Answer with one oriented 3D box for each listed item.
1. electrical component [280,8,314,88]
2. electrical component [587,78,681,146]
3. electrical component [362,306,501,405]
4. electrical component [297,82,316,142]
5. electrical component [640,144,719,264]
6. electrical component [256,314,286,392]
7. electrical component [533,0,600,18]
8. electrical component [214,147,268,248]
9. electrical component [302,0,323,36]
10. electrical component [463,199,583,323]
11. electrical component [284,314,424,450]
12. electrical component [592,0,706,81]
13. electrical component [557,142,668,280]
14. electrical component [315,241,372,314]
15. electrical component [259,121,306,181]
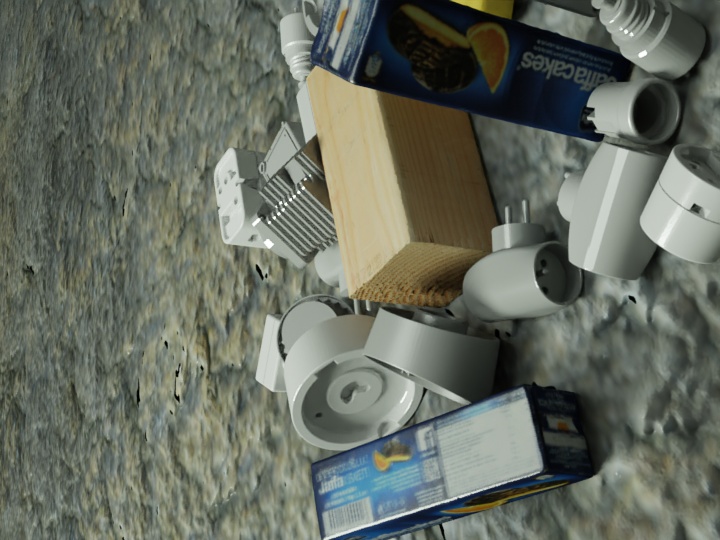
[{"bbox_3d":[-0.057,-0.215,1.055,0.040,0.040,0.078,-28,61,54],"label":"electrical component"},{"bbox_3d":[0.168,-0.098,0.665,0.046,0.040,0.040,22,103,63],"label":"electrical component"},{"bbox_3d":[0.052,0.063,0.775,0.099,0.099,0.064,20,96,58],"label":"electrical component"},{"bbox_3d":[-0.016,-0.138,0.953,0.061,0.062,0.096,-46,47,45],"label":"electrical component"},{"bbox_3d":[0.190,-0.036,0.603,0.055,0.055,0.047,59,137,45],"label":"electrical component"},{"bbox_3d":[-0.055,0.082,0.992,0.077,0.047,0.065,23,104,58],"label":"electrical component"},{"bbox_3d":[0.127,-0.230,0.690,0.108,0.109,0.056,-65,33,28],"label":"electrical component"},{"bbox_3d":[-0.107,-0.072,1.094,0.054,0.059,0.095,-44,49,47],"label":"electrical component"},{"bbox_3d":[0.001,-0.252,0.946,0.108,0.060,0.108,-16,71,57],"label":"electrical component"},{"bbox_3d":[0.110,-0.008,0.740,0.077,0.043,0.079,-20,68,56],"label":"electrical component"},{"bbox_3d":[-0.009,0.085,0.863,0.108,0.108,0.060,-65,30,28],"label":"electrical component"},{"bbox_3d":[0.170,-0.144,0.639,0.040,0.078,0.040,-39,39,41],"label":"electrical component"},{"bbox_3d":[0.152,-0.042,0.677,0.079,0.043,0.077,33,112,56],"label":"electrical component"},{"bbox_3d":[0.000,0.000,0.918,0.077,0.044,0.079,-32,58,53],"label":"electrical component"},{"bbox_3d":[-0.040,-0.083,0.991,0.061,0.061,0.096,-58,47,36],"label":"electrical component"}]
